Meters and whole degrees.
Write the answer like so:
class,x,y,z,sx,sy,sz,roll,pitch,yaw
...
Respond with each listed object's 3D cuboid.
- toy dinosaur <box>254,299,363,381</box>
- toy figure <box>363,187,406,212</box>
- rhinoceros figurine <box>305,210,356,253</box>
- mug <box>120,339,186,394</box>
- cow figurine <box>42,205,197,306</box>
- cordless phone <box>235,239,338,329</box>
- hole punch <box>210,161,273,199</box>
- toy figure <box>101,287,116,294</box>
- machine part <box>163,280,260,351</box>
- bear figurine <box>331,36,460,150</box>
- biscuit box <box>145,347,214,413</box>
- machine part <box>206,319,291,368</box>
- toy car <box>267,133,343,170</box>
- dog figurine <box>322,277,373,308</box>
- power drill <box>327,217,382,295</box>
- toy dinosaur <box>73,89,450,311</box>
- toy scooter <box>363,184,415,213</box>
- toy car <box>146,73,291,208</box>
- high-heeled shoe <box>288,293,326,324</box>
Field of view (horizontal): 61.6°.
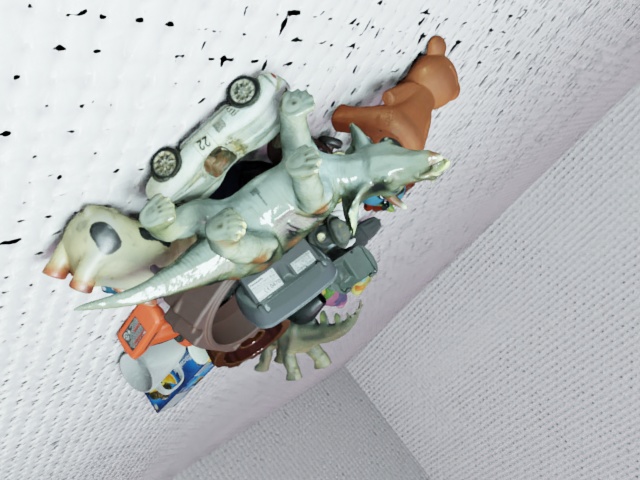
class,x,y,z,sx,sy,sz,roll,pitch,yaw
toy dinosaur,-0.059,0.201,1.183,0.472,0.198,0.105,-10,-172,46
toy figure,0.100,-0.092,0.914,0.082,0.089,0.180,-67,-167,-1
rhinoceros figurine,-0.002,-0.003,0.955,0.112,0.073,0.190,-22,-177,-19
mug,-0.295,0.227,1.001,0.107,0.110,0.080,-39,165,-54
cow figurine,-0.209,0.010,0.641,0.194,0.086,0.127,24,88,-57
cordless phone,-0.060,0.072,0.821,0.146,0.089,0.184,-36,175,-16
hole punch,-0.098,-0.055,0.748,0.142,0.092,0.115,-6,110,-60
toy figure,-0.226,0.036,0.731,0.154,0.064,0.058,-18,-169,-39
machine part,-0.138,0.079,0.874,0.201,0.087,0.201,-55,154,-1
bear figurine,0.124,-0.203,0.800,0.120,0.132,0.196,55,51,-40
biscuit box,-0.312,0.306,1.223,0.202,0.063,0.059,-46,161,19
machine part,-0.145,0.185,1.071,0.179,0.056,0.179,-32,157,-16
toy car,-0.012,-0.114,0.744,0.202,0.053,0.089,12,87,-66
dog figurine,0.023,0.101,1.324,0.191,0.108,0.219,-43,160,13
power drill,0.059,0.030,1.167,0.232,0.086,0.207,-34,-160,-2
toy dinosaur,-0.060,-0.024,0.612,0.405,0.131,0.192,-32,148,0
toy scooter,0.135,-0.112,1.076,0.135,0.075,0.184,-40,167,5
toy car,-0.111,-0.108,0.607,0.202,0.056,0.073,-41,163,6
high-heeled shoe,-0.021,0.062,1.021,0.145,0.086,0.249,-29,-151,39
